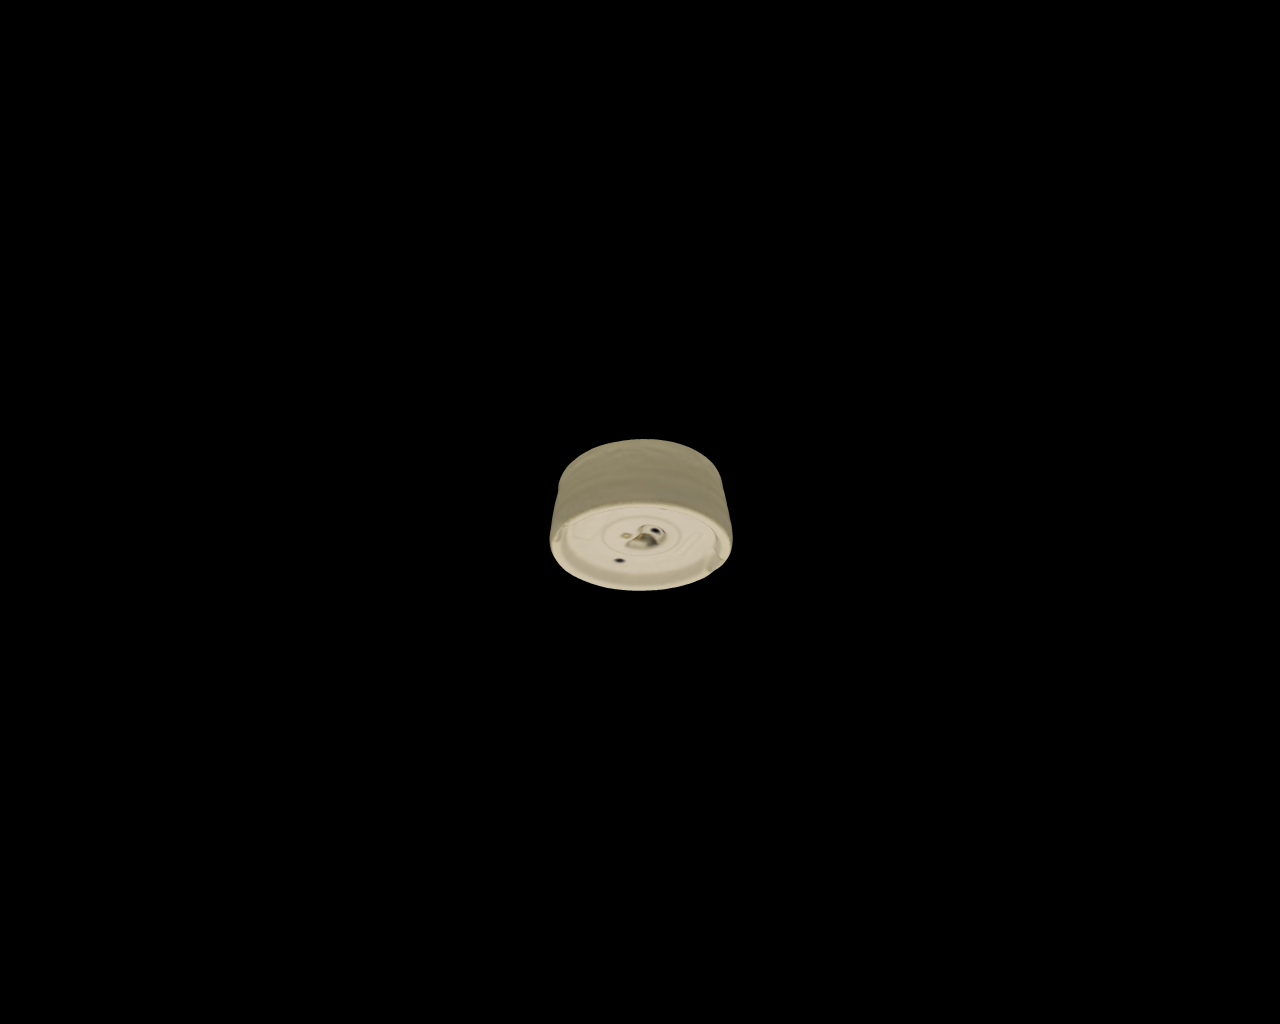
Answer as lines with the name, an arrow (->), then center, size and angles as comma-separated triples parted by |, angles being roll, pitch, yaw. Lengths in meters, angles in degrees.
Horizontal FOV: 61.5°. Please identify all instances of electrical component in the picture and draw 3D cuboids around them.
electrical component -> 0.001, -0.003, 0.650 | 0.108, 0.060, 0.108 | 0, -31, 0
